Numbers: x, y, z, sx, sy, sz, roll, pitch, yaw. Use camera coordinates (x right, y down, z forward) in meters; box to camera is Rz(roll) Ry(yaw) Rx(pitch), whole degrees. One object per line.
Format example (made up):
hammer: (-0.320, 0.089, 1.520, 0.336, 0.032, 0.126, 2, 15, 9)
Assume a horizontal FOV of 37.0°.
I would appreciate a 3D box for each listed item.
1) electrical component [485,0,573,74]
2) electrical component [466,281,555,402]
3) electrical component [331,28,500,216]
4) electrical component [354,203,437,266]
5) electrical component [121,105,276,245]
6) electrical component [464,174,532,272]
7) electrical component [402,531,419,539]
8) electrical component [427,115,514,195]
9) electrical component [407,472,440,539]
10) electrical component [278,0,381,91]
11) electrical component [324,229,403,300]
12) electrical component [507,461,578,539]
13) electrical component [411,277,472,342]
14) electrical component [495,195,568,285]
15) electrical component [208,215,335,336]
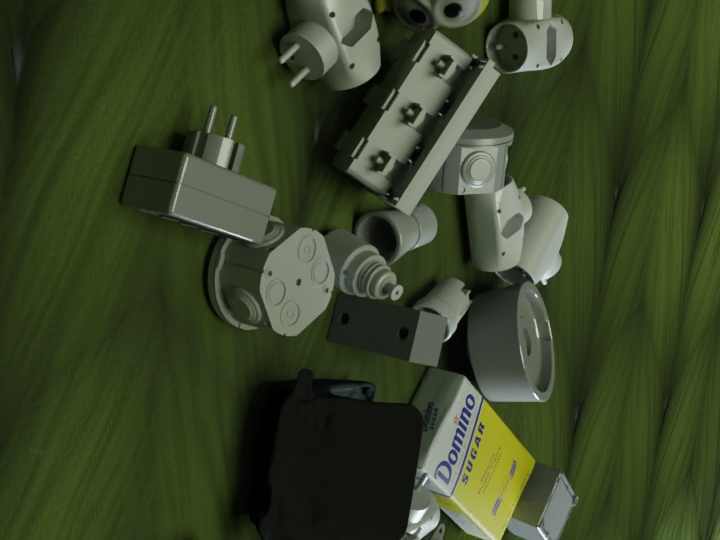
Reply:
electrical component: (0.148, -0.215, 0.934, 0.077, 0.043, 0.079, -23, 117, -46)
electrical component: (0.131, 0.068, 0.969, 0.108, 0.060, 0.108, 35, 50, -57)
electrical component: (0.037, -0.110, 0.784, 0.063, 0.079, 0.121, 32, 92, -23)
electrical component: (0.031, -0.031, 0.843, 0.065, 0.044, 0.044, -22, 116, -52)
electrical component: (-0.094, -0.064, 0.671, 0.083, 0.047, 0.075, 19, 85, -52)
electrical component: (0.127, -0.049, 0.954, 0.079, 0.043, 0.077, -34, 125, -42)
electrical component: (0.002, 0.227, 0.832, 0.062, 0.096, 0.061, -15, 112, -49)
electrical component: (0.080, -0.094, 0.856, 0.080, 0.080, 0.051, -20, 121, -47)
electrical component: (0.034, 0.199, 0.893, 0.077, 0.043, 0.079, -17, 141, -48)
electrical component: (-0.028, -0.156, 0.731, 0.079, 0.043, 0.077, -50, 134, -30)
electrical component: (0.000, 0.000, 0.787, 0.040, 0.078, 0.040, -27, 133, -34)
electrical component: (0.175, 0.235, 1.085, 0.061, 0.061, 0.096, -62, 148, -19)
electrical component: (0.070, 0.033, 0.910, 0.046, 0.040, 0.040, -46, 133, -42)
electrical component: (0.166, -0.017, 1.012, 0.077, 0.043, 0.079, -60, 139, -21)
electrical component: (-0.060, 0.004, 0.729, 0.080, 0.051, 0.080, -18, 113, -48)
